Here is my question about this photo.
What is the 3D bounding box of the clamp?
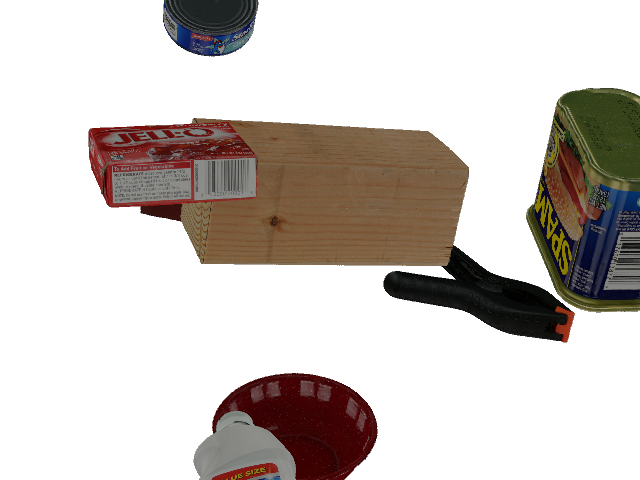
[{"bbox_3d":[0.156,0.047,0.997,0.172,0.039,0.120,20,32,19],"label":"clamp"}]

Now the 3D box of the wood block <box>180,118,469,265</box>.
[{"bbox_3d":[0.002,-0.038,0.856,0.205,0.091,0.090,1,25,-20],"label":"wood block"}]

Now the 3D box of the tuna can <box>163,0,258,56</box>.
[{"bbox_3d":[-0.101,-0.210,0.976,0.086,0.086,0.034,0,-32,-11],"label":"tuna can"}]

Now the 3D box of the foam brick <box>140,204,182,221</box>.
[{"bbox_3d":[-0.142,-0.055,1.109,0.078,0.051,0.053,11,31,5],"label":"foam brick"}]

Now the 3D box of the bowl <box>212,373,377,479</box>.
[{"bbox_3d":[-0.025,0.202,1.054,0.162,0.055,0.162,1,31,-1],"label":"bowl"}]

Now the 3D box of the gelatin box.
[{"bbox_3d":[-0.088,-0.047,0.629,0.089,0.030,0.073,-4,22,-17],"label":"gelatin box"}]

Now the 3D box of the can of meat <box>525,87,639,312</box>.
[{"bbox_3d":[0.156,-0.025,0.589,0.057,0.084,0.102,0,37,-6],"label":"can of meat"}]

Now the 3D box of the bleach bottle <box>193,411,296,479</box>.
[{"bbox_3d":[-0.059,0.211,0.748,0.102,0.068,0.251,-6,30,-6],"label":"bleach bottle"}]
